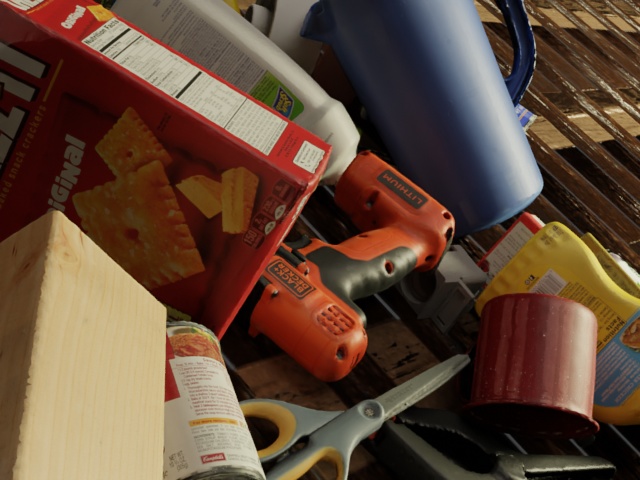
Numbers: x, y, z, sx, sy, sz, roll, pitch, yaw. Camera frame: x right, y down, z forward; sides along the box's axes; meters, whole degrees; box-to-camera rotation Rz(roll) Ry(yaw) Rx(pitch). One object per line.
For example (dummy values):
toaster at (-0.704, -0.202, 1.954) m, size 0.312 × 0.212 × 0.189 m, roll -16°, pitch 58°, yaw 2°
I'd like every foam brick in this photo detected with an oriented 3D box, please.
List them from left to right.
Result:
foam brick at (0.030, -0.171, 1.056) m, size 0.053 × 0.078 × 0.051 m, roll 39°, pitch 29°, yaw 6°

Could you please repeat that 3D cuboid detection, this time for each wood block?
wood block at (-0.131, 0.096, 0.480) m, size 0.090 × 0.090 × 0.206 m, roll 47°, pitch 21°, yaw -35°

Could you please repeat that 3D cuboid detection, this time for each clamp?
clamp at (0.122, 0.159, 0.708) m, size 0.210 × 0.036 × 0.164 m, roll 28°, pitch 22°, yaw 0°

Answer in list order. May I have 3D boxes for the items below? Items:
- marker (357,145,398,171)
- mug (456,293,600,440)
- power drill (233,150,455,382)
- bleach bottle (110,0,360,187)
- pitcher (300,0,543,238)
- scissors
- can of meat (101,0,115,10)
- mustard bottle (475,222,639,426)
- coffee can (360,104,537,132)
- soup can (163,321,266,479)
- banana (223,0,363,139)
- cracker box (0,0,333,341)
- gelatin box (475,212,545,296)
marker at (0.046, -0.075, 0.991) m, size 0.121 × 0.020 × 0.020 m, roll 16°, pitch 35°, yaw -26°
mug at (0.142, 0.090, 0.751) m, size 0.093 × 0.117 × 0.081 m, roll 24°, pitch 65°, yaw -30°
power drill at (-0.005, 0.001, 0.770) m, size 0.184 × 0.057 × 0.187 m, roll 41°, pitch 45°, yaw 17°
bleach bottle at (-0.065, -0.119, 0.891) m, size 0.251 × 0.103 × 0.068 m, roll 41°, pitch 20°, yaw 0°
pitcher at (0.108, -0.134, 0.930) m, size 0.144 × 0.149 × 0.243 m, roll -41°, pitch 108°, yaw -52°
scissors at (0.010, 0.103, 0.660) m, size 0.096 × 0.016 × 0.201 m, roll 33°, pitch 44°, yaw 15°
can of meat at (-0.153, -0.219, 0.974) m, size 0.083 × 0.058 × 0.102 m, roll 20°, pitch 33°, yaw -18°
mustard bottle at (0.216, 0.081, 0.803) m, size 0.192 × 0.096 × 0.058 m, roll 44°, pitch 6°, yaw 16°
coffee can at (0.125, -0.121, 1.048) m, size 0.140 × 0.103 × 0.102 m, roll 37°, pitch 31°, yaw 6°
soup can at (-0.073, 0.104, 0.575) m, size 0.068 × 0.069 × 0.102 m, roll 10°, pitch 38°, yaw -34°
banana at (-0.050, -0.143, 0.938) m, size 0.198 × 0.069 × 0.037 m, roll 48°, pitch 2°, yaw 0°
cracker box at (-0.126, -0.035, 0.629) m, size 0.213 × 0.164 × 0.072 m, roll 31°, pitch 28°, yaw -4°
gelatin box at (0.168, 0.034, 0.878) m, size 0.073 × 0.089 × 0.030 m, roll 48°, pitch 19°, yaw 24°
